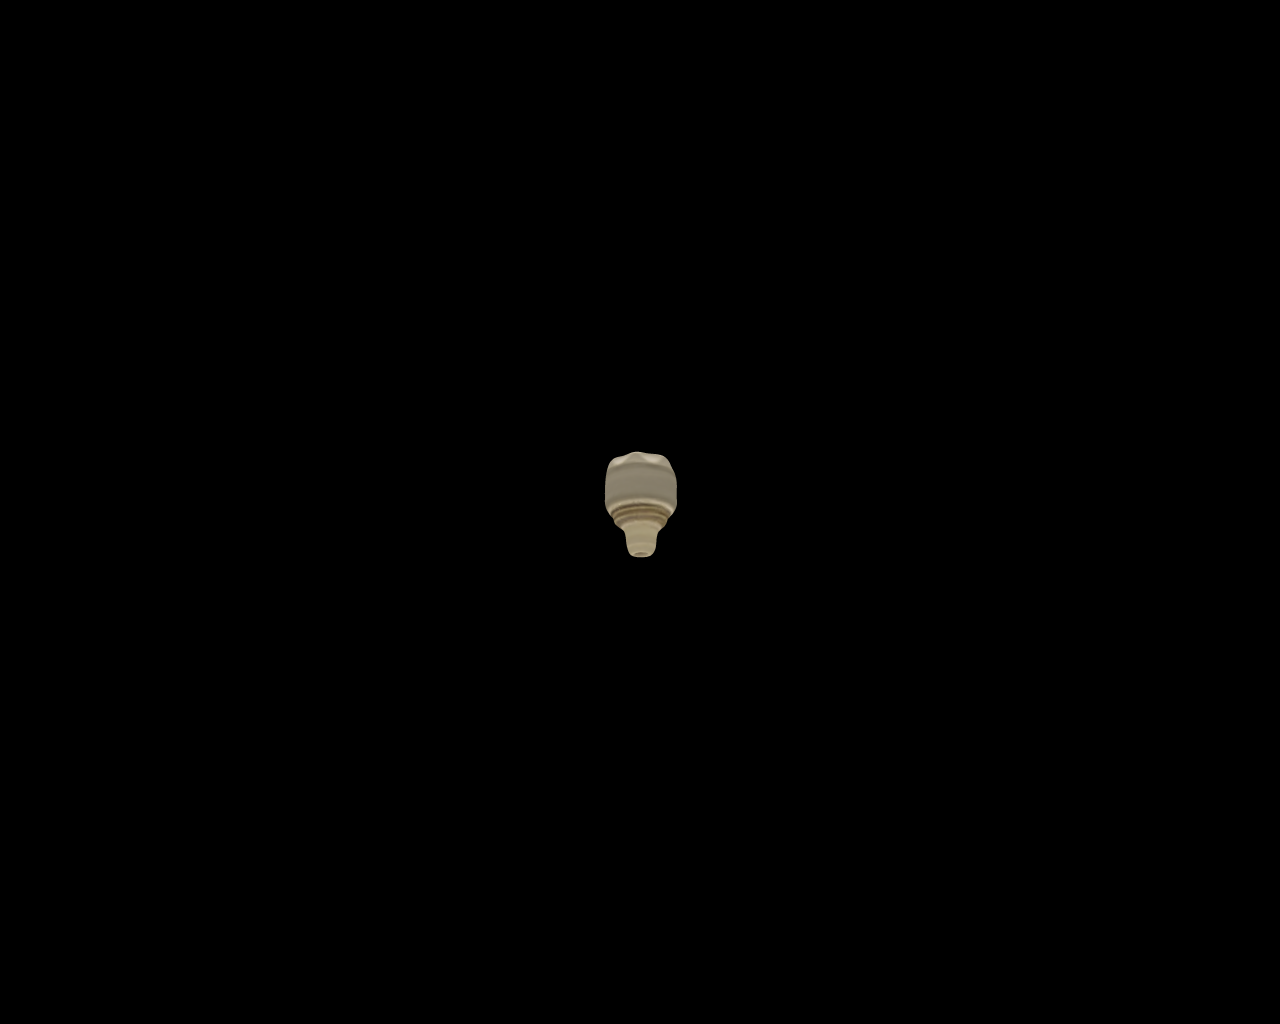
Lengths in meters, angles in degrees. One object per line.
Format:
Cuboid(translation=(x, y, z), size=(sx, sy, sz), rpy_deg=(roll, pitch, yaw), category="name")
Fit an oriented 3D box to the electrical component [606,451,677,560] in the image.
Cuboid(translation=(0.001, -0.003, 0.650), size=(0.043, 0.062, 0.043), rpy_deg=(0, -19, 0), category="electrical component")
